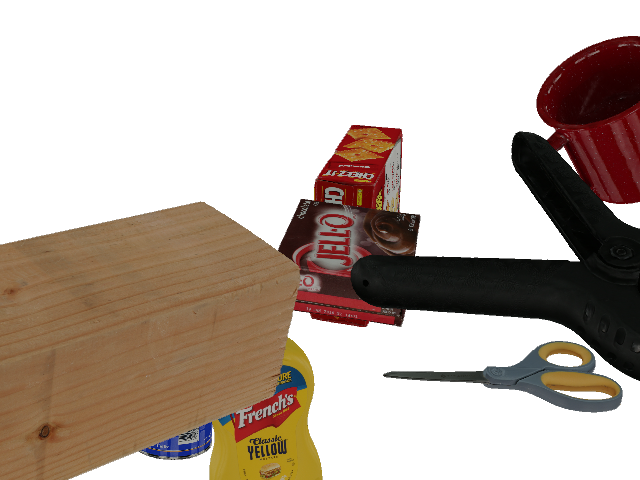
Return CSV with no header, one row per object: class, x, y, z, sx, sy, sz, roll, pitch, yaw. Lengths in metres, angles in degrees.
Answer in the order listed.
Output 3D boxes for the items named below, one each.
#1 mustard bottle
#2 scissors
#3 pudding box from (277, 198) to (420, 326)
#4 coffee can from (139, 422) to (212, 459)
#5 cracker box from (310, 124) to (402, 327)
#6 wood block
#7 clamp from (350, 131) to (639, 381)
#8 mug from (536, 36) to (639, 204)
mustard bottle,-0.052,0.135,0.903,0.096,0.192,0.058,-8,17,-11
scissors,0.159,0.109,0.925,0.202,0.016,0.096,10,29,6
pudding box,0.019,0.013,0.734,0.090,0.039,0.113,9,24,6
coffee can,-0.182,0.186,1.329,0.103,0.140,0.103,4,16,-1
cracker box,0.042,-0.024,1.202,0.072,0.164,0.213,6,22,11
wood block,-0.119,0.053,0.546,0.205,0.091,0.090,-15,38,-44
clamp,0.130,0.022,0.509,0.164,0.036,0.210,-32,48,-33
mug,0.198,-0.072,0.733,0.117,0.081,0.093,-40,34,-6
